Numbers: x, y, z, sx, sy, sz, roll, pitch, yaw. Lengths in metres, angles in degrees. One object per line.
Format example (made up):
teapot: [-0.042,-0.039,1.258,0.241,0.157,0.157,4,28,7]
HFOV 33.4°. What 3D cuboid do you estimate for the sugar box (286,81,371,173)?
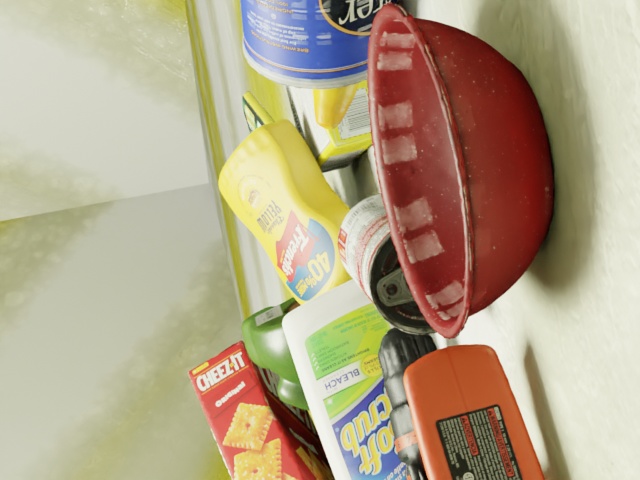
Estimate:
sugar box: [0.008,-0.111,0.879,0.176,0.048,0.093,152,104,-85]

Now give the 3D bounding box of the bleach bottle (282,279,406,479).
bleach bottle: [0.058,0.150,0.755,0.251,0.102,0.068,67,-171,27]

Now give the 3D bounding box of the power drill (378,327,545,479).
power drill: [0.078,0.119,0.630,0.187,0.057,0.184,82,170,-71]

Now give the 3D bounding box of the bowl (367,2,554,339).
bowl: [0.069,-0.036,0.512,0.162,0.055,0.162,169,90,-82]

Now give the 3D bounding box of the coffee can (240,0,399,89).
coffee can: [-0.002,-0.178,0.647,0.103,0.102,0.140,-109,11,-45]

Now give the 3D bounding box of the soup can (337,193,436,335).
soup can: [0.052,0.011,0.651,0.102,0.068,0.068,-129,29,-75]

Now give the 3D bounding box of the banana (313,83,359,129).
banana: [0.005,-0.174,0.772,0.070,0.037,0.198,-43,49,40]

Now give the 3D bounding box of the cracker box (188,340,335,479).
cracker box: [-0.030,0.221,1.017,0.214,0.072,0.164,61,-176,39]

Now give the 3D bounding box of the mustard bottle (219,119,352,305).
mustard bottle: [-0.006,0.001,0.878,0.192,0.058,0.096,55,136,13]
